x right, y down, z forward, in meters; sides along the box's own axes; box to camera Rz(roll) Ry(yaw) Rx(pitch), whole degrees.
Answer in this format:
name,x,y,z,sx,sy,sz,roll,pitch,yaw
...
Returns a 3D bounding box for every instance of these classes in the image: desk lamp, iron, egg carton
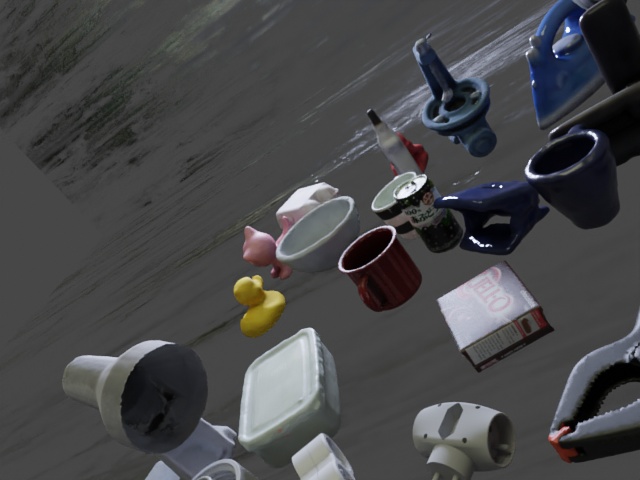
name,x,y,z,sx,sy,sz,roll,pitch,yaw
desk lamp,-0.202,0.216,0.691,0.202,0.214,0.118,-17,29,44
iron,0.395,-0.310,0.925,0.259,0.142,0.118,-47,22,-22
egg carton,-0.024,-0.062,1.200,0.150,0.069,0.107,-9,35,53

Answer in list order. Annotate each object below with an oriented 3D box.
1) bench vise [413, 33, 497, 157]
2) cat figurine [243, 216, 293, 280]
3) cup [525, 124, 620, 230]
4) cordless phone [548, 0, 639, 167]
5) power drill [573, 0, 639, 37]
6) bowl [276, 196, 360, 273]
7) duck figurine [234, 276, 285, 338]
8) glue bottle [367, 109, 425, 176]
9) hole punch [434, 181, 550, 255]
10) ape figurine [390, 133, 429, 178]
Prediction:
name,x,y,z,sx,sy,sz,roll,pitch,yaw
bench vise,0.210,-0.253,0.999,0.121,0.220,0.207,-39,20,-3
cat figurine,-0.090,0.012,1.082,0.128,0.118,0.067,-46,22,-21
cup,0.294,-0.068,0.643,0.091,0.095,0.118,-16,29,45
cordless phone,0.334,-0.185,0.695,0.147,0.185,0.094,-30,22,20
power drill,0.403,-0.288,0.767,0.075,0.209,0.229,-28,22,24
bowl,0.009,0.004,0.995,0.167,0.075,0.167,-32,21,15
duck figurine,-0.113,0.105,0.965,0.077,0.086,0.105,-23,25,35
glue bottle,0.131,-0.151,0.981,0.037,0.173,0.078,-36,21,6
hole punch,0.215,-0.045,0.730,0.101,0.091,0.108,-44,21,-17
ape figurine,0.158,-0.158,1.068,0.078,0.092,0.076,-39,20,-2
